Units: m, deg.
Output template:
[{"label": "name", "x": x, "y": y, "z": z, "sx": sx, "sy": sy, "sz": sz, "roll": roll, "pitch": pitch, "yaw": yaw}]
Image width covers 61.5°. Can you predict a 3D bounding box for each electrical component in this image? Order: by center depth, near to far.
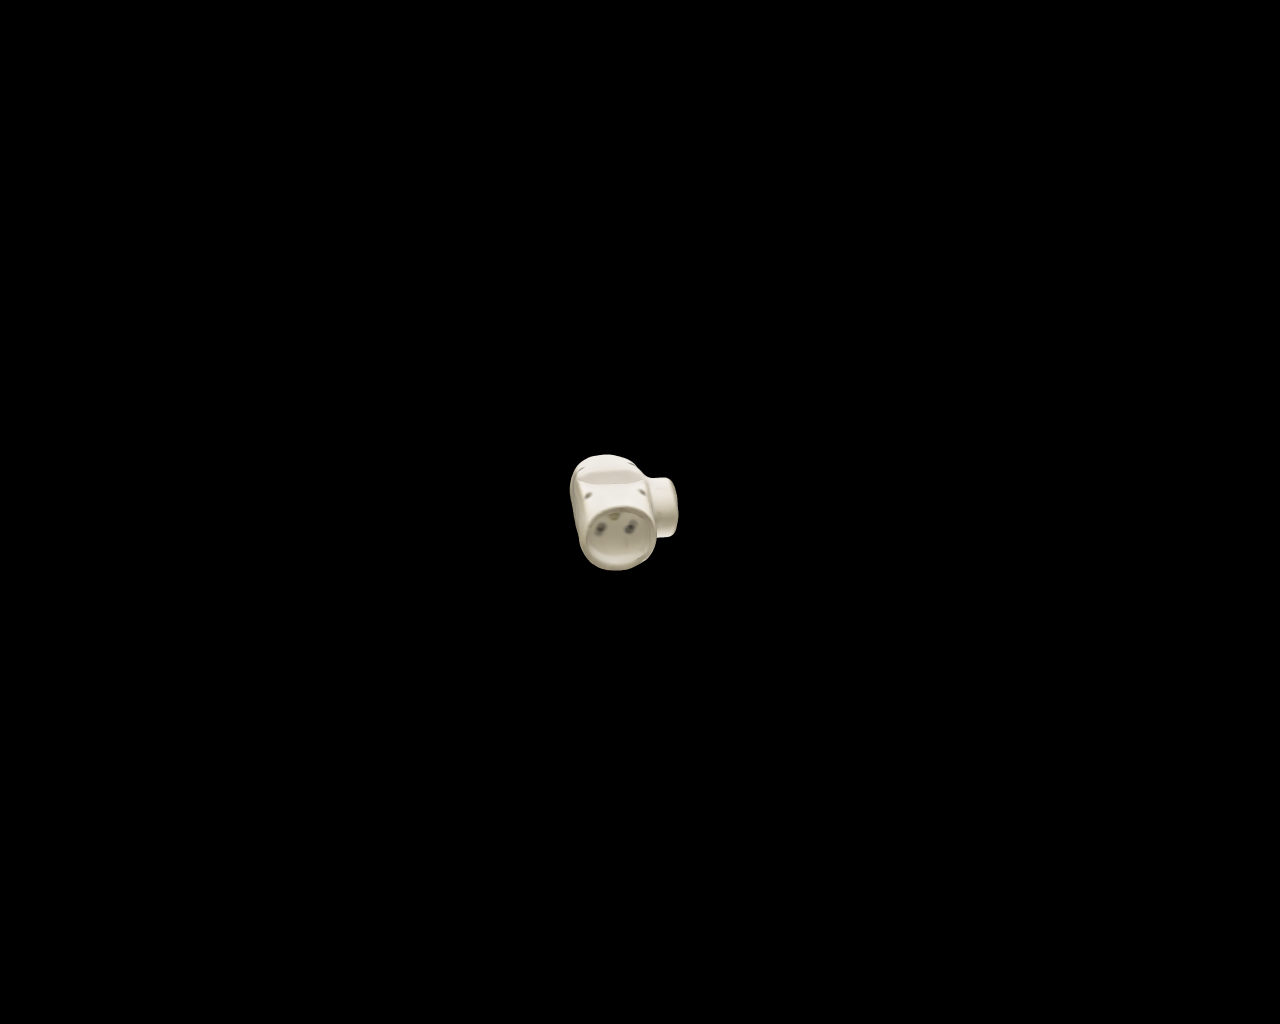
[{"label": "electrical component", "x": 0.001, "y": -0.003, "z": 0.650, "sx": 0.079, "sy": 0.043, "sz": 0.077, "roll": -3, "pitch": 26, "yaw": -7}]
